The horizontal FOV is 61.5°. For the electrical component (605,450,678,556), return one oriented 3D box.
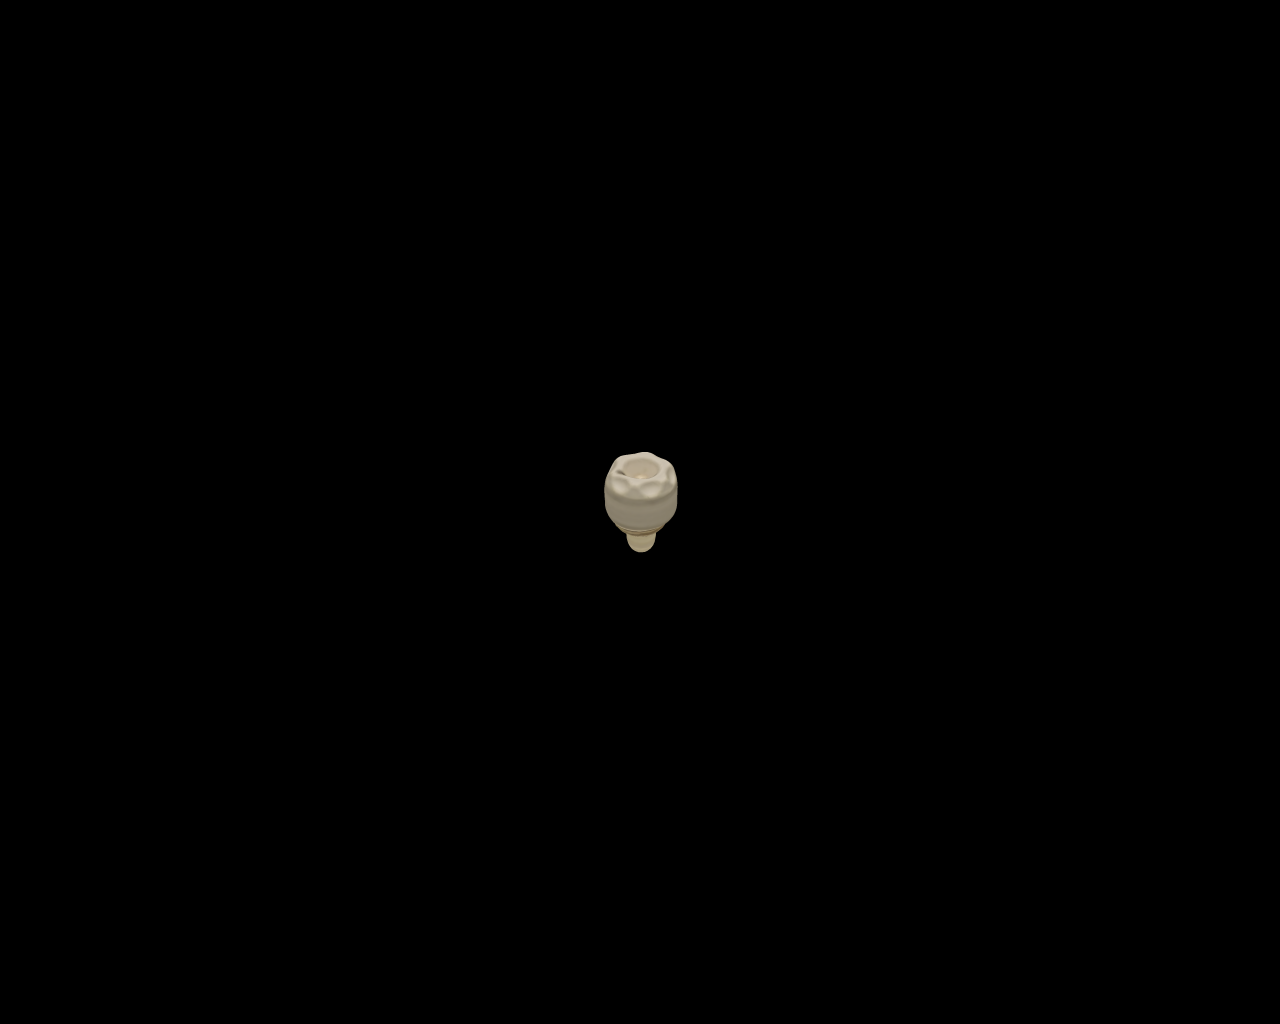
[{"bbox_3d":[0.001,-0.003,0.650,0.043,0.062,0.043,0,37,0],"label":"electrical component"}]
